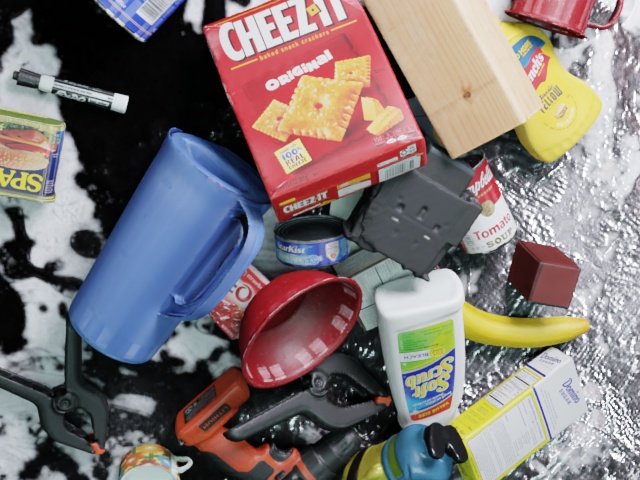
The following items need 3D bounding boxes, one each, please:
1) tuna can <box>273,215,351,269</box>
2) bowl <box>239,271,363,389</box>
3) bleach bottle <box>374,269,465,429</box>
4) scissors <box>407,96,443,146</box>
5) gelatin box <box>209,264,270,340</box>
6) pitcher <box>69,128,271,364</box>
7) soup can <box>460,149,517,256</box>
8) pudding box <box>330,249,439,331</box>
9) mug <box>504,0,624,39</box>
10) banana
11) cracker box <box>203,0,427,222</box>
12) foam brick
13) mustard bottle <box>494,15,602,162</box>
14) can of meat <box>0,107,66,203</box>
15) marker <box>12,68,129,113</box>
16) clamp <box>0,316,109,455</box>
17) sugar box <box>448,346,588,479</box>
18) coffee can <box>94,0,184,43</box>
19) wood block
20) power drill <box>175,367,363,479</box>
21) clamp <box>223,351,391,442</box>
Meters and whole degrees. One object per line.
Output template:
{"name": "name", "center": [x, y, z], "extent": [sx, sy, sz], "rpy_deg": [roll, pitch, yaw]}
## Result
{"name": "tuna can", "center": [-0.008, 0.001, 1.186], "extent": [0.086, 0.086, 0.034], "rpy_deg": [-7, 111, -7]}
{"name": "bowl", "center": [-0.032, 0.087, 1.168], "extent": [0.162, 0.055, 0.162], "rpy_deg": [-29, 146, -22]}
{"name": "bleach bottle", "center": [0.130, 0.155, 1.249], "extent": [0.102, 0.068, 0.251], "rpy_deg": [-13, 126, 1]}
{"name": "scissors", "center": [0.094, -0.131, 1.196], "extent": [0.201, 0.016, 0.096], "rpy_deg": [-16, 110, -3]}
{"name": "gelatin box", "center": [-0.101, 0.056, 1.197], "extent": [0.089, 0.030, 0.073], "rpy_deg": [43, 100, 14]}
{"name": "pitcher", "center": [-0.159, 0.017, 1.133], "extent": [0.145, 0.149, 0.243], "rpy_deg": [34, 106, -5]}
{"name": "soup can", "center": [0.174, -0.042, 1.210], "extent": [0.068, 0.068, 0.102], "rpy_deg": [-28, 111, 1]}
{"name": "pudding box", "center": [0.080, 0.044, 1.227], "extent": [0.113, 0.039, 0.090], "rpy_deg": [-28, 127, -1]}
{"name": "mug", "center": [0.265, -0.263, 1.136], "extent": [0.117, 0.093, 0.081], "rpy_deg": [21, 100, 13]}
{"name": "banana", "center": [0.223, 0.101, 1.271], "extent": [0.197, 0.037, 0.070], "rpy_deg": [14, 143, -19]}
{"name": "cracker box", "center": [-0.007, -0.147, 1.083], "extent": [0.164, 0.072, 0.214], "rpy_deg": [-21, 69, -2]}
{"name": "foam brick", "center": [0.260, 0.040, 1.246], "extent": [0.051, 0.078, 0.053], "rpy_deg": [9, 108, -13]}
{"name": "mustard bottle", "center": [0.220, -0.181, 1.172], "extent": [0.096, 0.058, 0.191], "rpy_deg": [-46, 111, 0]}
{"name": "can of meat", "center": [-0.322, -0.091, 1.122], "extent": [0.102, 0.057, 0.084], "rpy_deg": [10, 103, -13]}
{"name": "marker", "center": [-0.264, -0.158, 1.128], "extent": [0.121, 0.020, 0.020], "rpy_deg": [14, 105, -13]}
{"name": "clamp", "center": [-0.305, 0.180, 1.221], "extent": [0.120, 0.039, 0.171], "rpy_deg": [-19, 110, -2]}
{"name": "sugar box", "center": [0.237, 0.216, 1.287], "extent": [0.176, 0.048, 0.093], "rpy_deg": [-34, 122, -18]}
{"name": "coffee can", "center": [-0.164, -0.282, 1.059], "extent": [0.140, 0.103, 0.102], "rpy_deg": [-45, 109, 7]}
{"name": "wood block", "center": [0.134, -0.200, 1.098], "extent": [0.091, 0.090, 0.206], "rpy_deg": [-27, 95, 30]}
{"name": "power drill", "center": [-0.065, 0.241, 1.270], "extent": [0.184, 0.057, 0.187], "rpy_deg": [-41, 108, 1]}
{"name": "clamp", "center": [-0.013, 0.159, 1.243], "extent": [0.209, 0.036, 0.164], "rpy_deg": [10, 70, -26]}
